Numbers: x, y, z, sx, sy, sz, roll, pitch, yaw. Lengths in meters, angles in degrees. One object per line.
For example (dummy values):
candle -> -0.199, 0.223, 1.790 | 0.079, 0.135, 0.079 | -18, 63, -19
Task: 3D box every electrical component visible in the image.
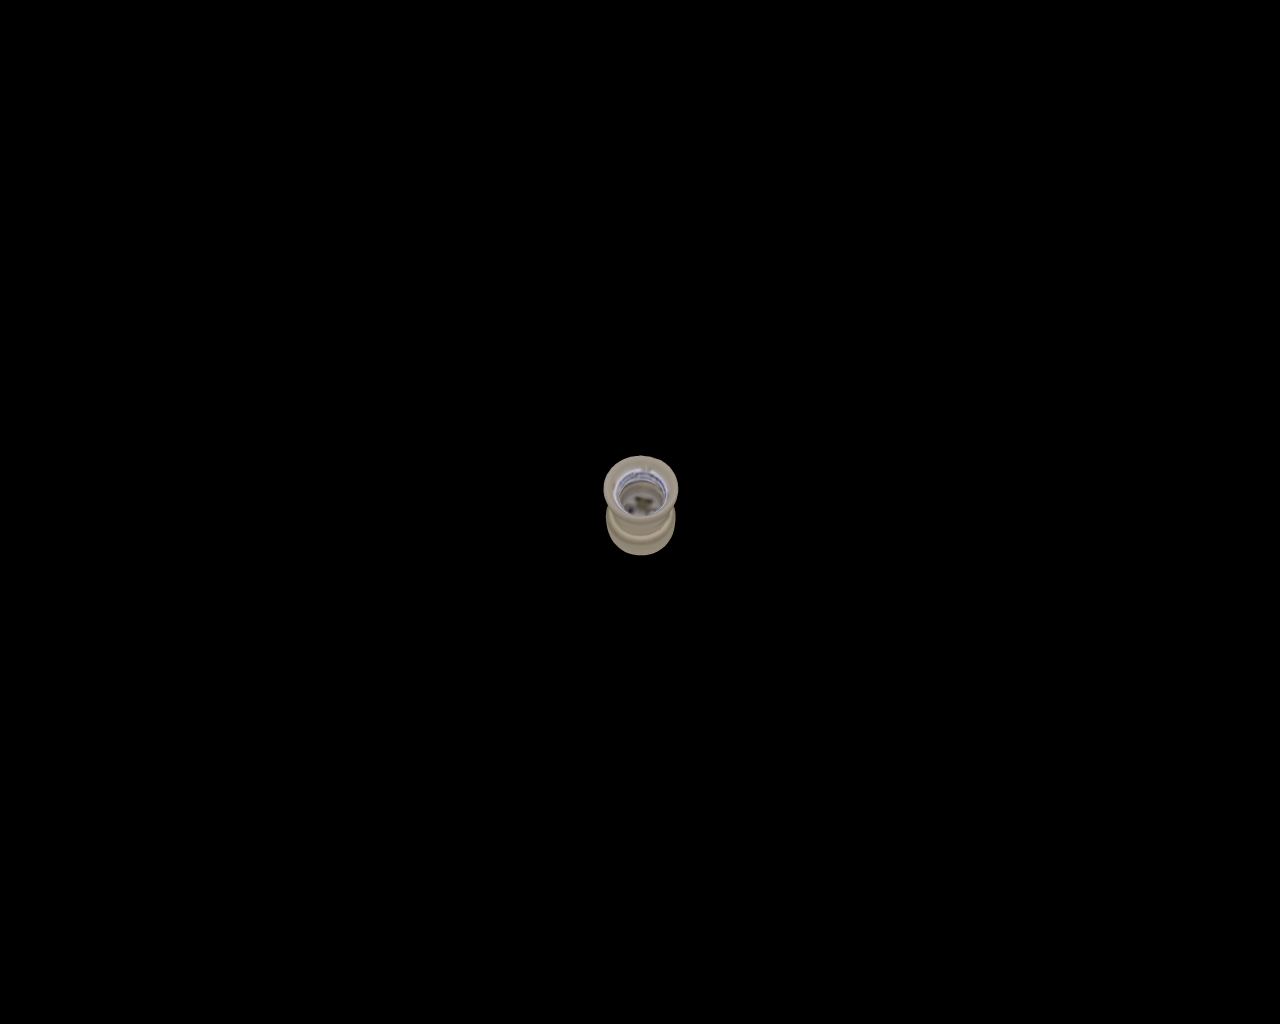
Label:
electrical component -> 0.001, -0.003, 0.650 | 0.045, 0.045, 0.055 | 0, -28, 0
